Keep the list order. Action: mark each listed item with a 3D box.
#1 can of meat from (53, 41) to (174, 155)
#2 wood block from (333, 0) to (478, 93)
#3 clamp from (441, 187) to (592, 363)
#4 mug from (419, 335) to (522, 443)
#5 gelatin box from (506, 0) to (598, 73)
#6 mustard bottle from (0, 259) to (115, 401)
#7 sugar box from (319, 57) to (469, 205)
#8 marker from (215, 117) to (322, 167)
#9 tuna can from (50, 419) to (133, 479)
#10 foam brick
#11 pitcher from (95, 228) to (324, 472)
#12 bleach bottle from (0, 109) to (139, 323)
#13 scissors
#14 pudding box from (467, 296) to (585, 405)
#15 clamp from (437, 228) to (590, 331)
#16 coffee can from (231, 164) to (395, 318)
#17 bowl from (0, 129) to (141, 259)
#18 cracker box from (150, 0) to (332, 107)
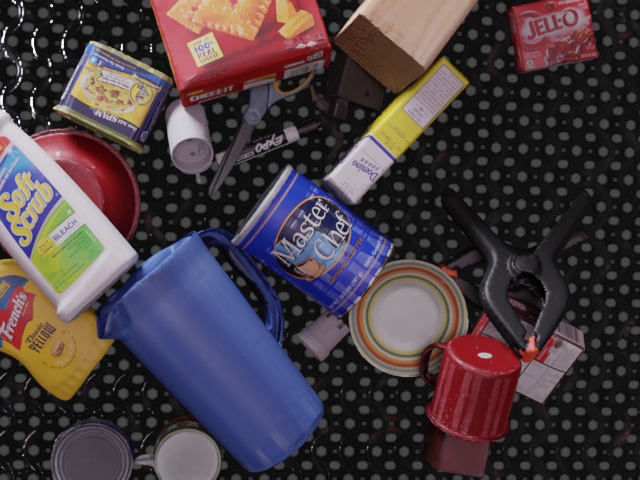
[{"bbox_3d":[-0.214,-0.150,1.119,0.102,0.057,0.084,26,87,-7],"label":"can of meat"},{"bbox_3d":[0.117,-0.265,1.112,0.090,0.091,0.206,39,72,-8],"label":"wood block"},{"bbox_3d":[0.205,0.028,1.136,0.164,0.036,0.210,6,60,5],"label":"clamp"},{"bbox_3d":[0.156,0.148,1.131,0.093,0.117,0.081,-17,126,-45],"label":"mug"},{"bbox_3d":[0.257,-0.229,1.184,0.089,0.030,0.073,-11,93,-6],"label":"gelatin box"},{"bbox_3d":[-0.312,0.076,1.114,0.191,0.058,0.096,37,97,-6],"label":"mustard bottle"},{"bbox_3d":[0.075,-0.114,1.135,0.176,0.093,0.048,-45,95,-4],"label":"sugar box"},{"bbox_3d":[-0.055,-0.105,1.157,0.121,0.020,0.020,-22,94,-6],"label":"marker"},{"bbox_3d":[-0.242,0.235,1.140,0.086,0.034,0.086,0,92,-7],"label":"tuna can"},{"bbox_3d":[0.148,0.223,1.163,0.051,0.078,0.053,10,92,-8],"label":"foam brick"},{"bbox_3d":[-0.102,0.113,1.114,0.149,0.145,0.243,-38,99,8],"label":"pitcher"},{"bbox_3d":[-0.299,-0.041,1.055,0.102,0.068,0.251,-43,93,-2],"label":"bleach bottle"},{"bbox_3d":[-0.082,-0.150,1.140,0.096,0.016,0.201,45,78,-9],"label":"scissors"},{"bbox_3d":[0.219,0.119,1.170,0.113,0.039,0.090,26,119,-6],"label":"pudding box"},{"bbox_3d":[0.218,0.051,1.185,0.171,0.039,0.120,-4,85,0],"label":"clamp"},{"bbox_3d":[-0.007,0.001,1.124,0.140,0.103,0.103,36,88,-7],"label":"coffee can"},{"bbox_3d":[-0.270,-0.038,1.117,0.162,0.055,0.162,0,91,-6],"label":"bowl"},{"bbox_3d":[-0.096,-0.264,1.103,0.164,0.072,0.214,-17,83,-7],"label":"cracker box"}]
